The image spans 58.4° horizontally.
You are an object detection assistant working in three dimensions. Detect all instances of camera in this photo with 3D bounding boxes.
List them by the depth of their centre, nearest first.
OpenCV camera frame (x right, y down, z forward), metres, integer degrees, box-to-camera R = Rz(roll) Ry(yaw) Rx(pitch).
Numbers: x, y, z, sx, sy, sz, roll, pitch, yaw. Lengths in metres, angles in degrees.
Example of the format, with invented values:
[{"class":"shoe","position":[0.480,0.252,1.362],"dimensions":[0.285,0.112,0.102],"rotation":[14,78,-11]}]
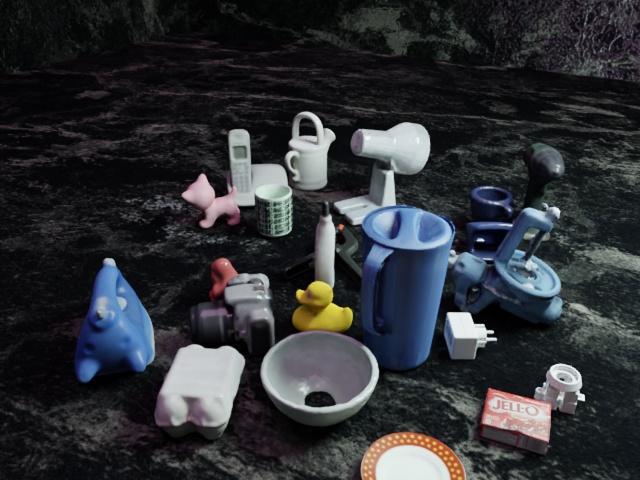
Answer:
[{"class":"camera","position":[-0.147,0.116,0.951],"dimensions":[0.137,0.101,0.143],"rotation":[-5,30,-10]}]

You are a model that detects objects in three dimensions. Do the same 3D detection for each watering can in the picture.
[{"class":"watering can","position":[-0.028,-0.237,1.476],"dimensions":[0.100,0.194,0.173],"rotation":[9,31,14]}]

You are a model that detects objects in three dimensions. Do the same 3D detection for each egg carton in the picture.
[{"class":"egg carton","position":[-0.168,0.211,0.815],"dimensions":[0.107,0.069,0.150],"rotation":[2,30,3]}]

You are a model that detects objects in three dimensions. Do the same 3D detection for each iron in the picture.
[{"class":"iron","position":[-0.337,0.106,0.923],"dimensions":[0.119,0.141,0.257],"rotation":[-8,31,-14]}]

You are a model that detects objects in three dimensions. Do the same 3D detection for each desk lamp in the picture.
[{"class":"desk lamp","position":[0.143,-0.162,1.328],"dimensions":[0.204,0.214,0.117],"rotation":[-15,33,-25]}]

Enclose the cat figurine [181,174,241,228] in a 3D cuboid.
[{"class":"cat figurine","position":[-0.246,-0.092,1.294],"dimensions":[0.128,0.118,0.067],"rotation":[-8,31,-14]}]

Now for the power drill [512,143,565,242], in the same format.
[{"class":"power drill","position":[0.477,-0.108,1.247],"dimensions":[0.075,0.208,0.229],"rotation":[5,30,8]}]

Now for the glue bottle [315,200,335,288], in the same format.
[{"class":"glue bottle","position":[0.010,0.004,1.077],"dimensions":[0.037,0.173,0.078],"rotation":[1,30,2]}]

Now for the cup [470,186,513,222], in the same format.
[{"class":"cup","position":[0.382,-0.055,1.267],"dimensions":[0.092,0.095,0.117],"rotation":[-11,32,-19]}]

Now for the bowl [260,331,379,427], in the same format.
[{"class":"bowl","position":[-0.001,0.208,0.819],"dimensions":[0.167,0.075,0.167],"rotation":[1,30,0]}]

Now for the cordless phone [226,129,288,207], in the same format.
[{"class":"cordless phone","position":[-0.153,-0.175,1.374],"dimensions":[0.148,0.185,0.094],"rotation":[-7,31,-13]}]

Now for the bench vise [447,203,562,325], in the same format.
[{"class":"bench vise","position":[0.317,0.039,0.975],"dimensions":[0.207,0.220,0.121],"rotation":[3,30,4]}]

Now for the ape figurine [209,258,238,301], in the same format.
[{"class":"ape figurine","position":[-0.174,0.073,1.034],"dimensions":[0.076,0.092,0.078],"rotation":[9,31,14]}]

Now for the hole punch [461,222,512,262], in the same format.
[{"class":"hole punch","position":[0.359,-0.013,1.196],"dimensions":[0.108,0.091,0.101],"rotation":[2,30,3]}]

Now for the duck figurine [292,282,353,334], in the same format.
[{"class":"duck figurine","position":[0.004,0.112,0.975],"dimensions":[0.104,0.086,0.077],"rotation":[7,30,10]}]
